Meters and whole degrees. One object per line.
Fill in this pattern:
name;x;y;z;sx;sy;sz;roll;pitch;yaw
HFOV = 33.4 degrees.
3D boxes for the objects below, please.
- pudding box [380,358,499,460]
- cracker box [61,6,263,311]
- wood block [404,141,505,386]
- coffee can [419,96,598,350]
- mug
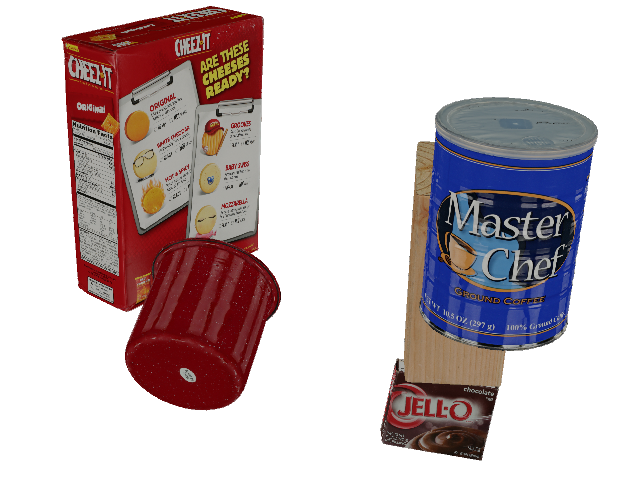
pudding box;0.128;0.182;1.154;0.113;0.090;0.039;9;22;-1
cracker box;-0.125;-0.071;0.875;0.072;0.214;0.163;19;29;34
wood block;0.124;0.024;0.955;0.091;0.206;0.090;3;35;4
coffee can;0.122;-0.013;0.708;0.103;0.140;0.103;2;25;-1
mug;-0.089;0.063;0.720;0.093;0.081;0.117;40;-47;-24
